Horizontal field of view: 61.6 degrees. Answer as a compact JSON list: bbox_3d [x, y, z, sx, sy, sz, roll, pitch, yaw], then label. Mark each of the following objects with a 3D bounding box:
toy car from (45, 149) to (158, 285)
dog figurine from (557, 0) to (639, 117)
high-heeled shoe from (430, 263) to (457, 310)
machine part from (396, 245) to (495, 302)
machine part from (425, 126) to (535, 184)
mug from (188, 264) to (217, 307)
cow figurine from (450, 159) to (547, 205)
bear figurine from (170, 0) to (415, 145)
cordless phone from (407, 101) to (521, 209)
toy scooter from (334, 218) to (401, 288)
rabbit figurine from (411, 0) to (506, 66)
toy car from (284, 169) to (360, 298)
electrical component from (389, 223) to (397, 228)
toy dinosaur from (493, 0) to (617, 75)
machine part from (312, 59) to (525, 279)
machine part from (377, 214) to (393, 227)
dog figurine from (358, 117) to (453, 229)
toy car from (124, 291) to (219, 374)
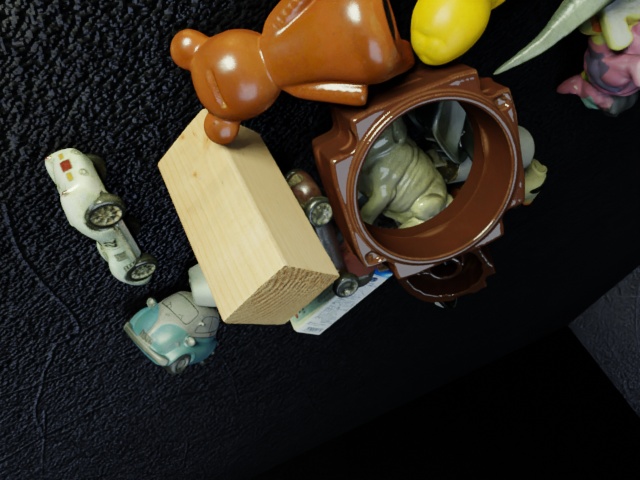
[{"bbox_3d":[-0.226,-0.017,0.572,0.056,0.074,0.201,-27,153,-14],"label":"toy car"},{"bbox_3d":[0.402,-0.264,0.748,0.108,0.191,0.219,-35,-173,2],"label":"dog figurine"},{"bbox_3d":[0.223,0.053,1.040,0.086,0.145,0.248,-40,160,-13],"label":"high-heeled shoe"},{"bbox_3d":[0.220,0.039,0.967,0.179,0.056,0.179,3,135,3],"label":"machine part"},{"bbox_3d":[0.249,-0.134,0.831,0.243,0.079,0.079,-12,148,-32],"label":"machine part"},{"bbox_3d":[-0.135,0.055,0.777,0.107,0.081,0.109,-12,154,-13],"label":"mug"},{"bbox_3d":[0.320,-0.097,0.957,0.195,0.085,0.127,-16,156,-20],"label":"cow figurine"},{"bbox_3d":[-0.023,-0.169,0.495,0.196,0.120,0.132,-14,-156,24],"label":"bear figurine"},{"bbox_3d":[0.186,-0.123,0.675,0.089,0.184,0.146,-34,153,17],"label":"cordless phone"},{"bbox_3d":[0.086,-0.006,0.802,0.184,0.075,0.135,-18,130,5],"label":"toy scooter"},{"bbox_3d":[0.124,-0.248,0.479,0.162,0.122,0.173,-35,141,-41],"label":"rabbit figurine"},{"bbox_3d":[-0.001,-0.002,0.700,0.053,0.089,0.201,-30,134,-11],"label":"toy car"},{"bbox_3d":[0.148,-0.023,0.892,0.094,0.021,0.063,-31,143,-27],"label":"electrical component"},{"bbox_3d":[0.350,-0.341,0.553,0.192,0.131,0.404,-8,152,-35],"label":"toy dinosaur"},{"bbox_3d":[0.108,-0.072,0.572,0.201,0.087,0.201,-22,121,-5],"label":"machine part"},{"bbox_3d":[0.122,-0.060,0.858,0.139,0.039,0.084,-50,169,26],"label":"machine part"},{"bbox_3d":[0.101,-0.106,0.652,0.172,0.121,0.190,-8,129,-24],"label":"dog figurine"},{"bbox_3d":[-0.205,0.132,0.817,0.103,0.109,0.161,-53,158,6],"label":"toy car"}]
